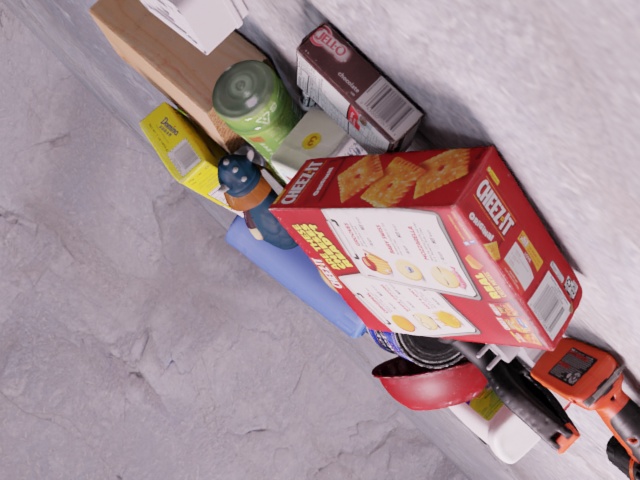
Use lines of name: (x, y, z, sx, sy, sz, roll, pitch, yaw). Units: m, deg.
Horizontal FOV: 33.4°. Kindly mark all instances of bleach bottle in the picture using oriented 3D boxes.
bleach bottle: (0.194, 0.190, 1.402, 0.251, 0.102, 0.068, 32, 161, 55)

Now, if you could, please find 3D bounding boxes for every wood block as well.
wood block: (-0.142, -0.200, 1.157, 0.206, 0.090, 0.090, 42, 172, 26)

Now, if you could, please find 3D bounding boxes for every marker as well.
marker: (-0.007, -0.144, 1.001, 0.020, 0.020, 0.121, 45, 173, 1)

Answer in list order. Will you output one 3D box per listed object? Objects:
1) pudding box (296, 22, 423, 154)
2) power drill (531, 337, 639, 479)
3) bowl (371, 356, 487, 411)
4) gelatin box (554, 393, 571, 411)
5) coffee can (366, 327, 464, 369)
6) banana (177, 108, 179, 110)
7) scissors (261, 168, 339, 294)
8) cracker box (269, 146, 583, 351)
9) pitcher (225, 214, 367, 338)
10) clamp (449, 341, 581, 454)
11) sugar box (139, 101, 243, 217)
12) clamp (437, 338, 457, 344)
pudding box: (0.030, -0.117, 0.879, 0.113, 0.039, 0.090, 46, 173, 6)
power drill: (0.288, 0.177, 1.020, 0.187, 0.057, 0.185, 45, 173, -14)
bowl: (0.147, 0.171, 1.318, 0.162, 0.162, 0.055, -179, 75, -79)
gelatin box: (0.244, 0.158, 1.239, 0.089, 0.030, 0.073, 47, 172, -17)
coffee can: (0.120, 0.097, 1.298, 0.103, 0.102, 0.140, 46, 172, -8)
banana: (-0.167, -0.200, 1.404, 0.198, 0.069, 0.037, -130, 42, -66)
scissors: (-0.008, 0.001, 1.187, 0.201, 0.016, 0.096, 42, 152, -10)
cracker box: (0.085, 0.005, 0.874, 0.214, 0.072, 0.164, 2, 138, 50)
pitcher: (-0.006, 0.023, 1.506, 0.243, 0.145, 0.149, 40, -149, 9)
clamp: (0.200, 0.139, 1.131, 0.210, 0.036, 0.164, 48, -162, 29)
sugar box: (-0.130, -0.090, 1.228, 0.093, 0.048, 0.176, 55, -169, 20)
clamp: (0.137, 0.050, 0.983, 0.172, 0.039, 0.120, -1, 134, 52)
